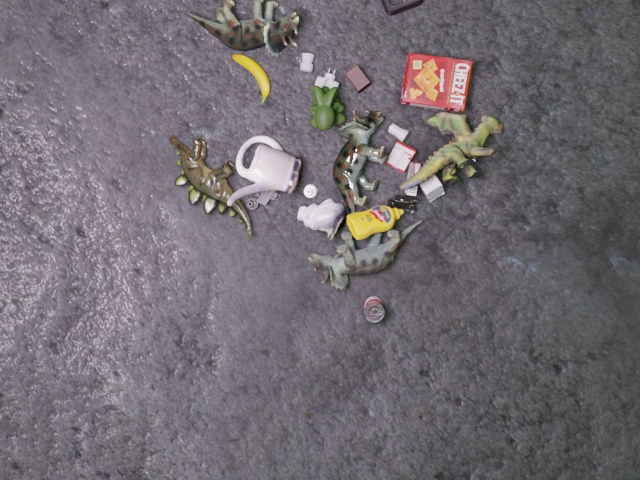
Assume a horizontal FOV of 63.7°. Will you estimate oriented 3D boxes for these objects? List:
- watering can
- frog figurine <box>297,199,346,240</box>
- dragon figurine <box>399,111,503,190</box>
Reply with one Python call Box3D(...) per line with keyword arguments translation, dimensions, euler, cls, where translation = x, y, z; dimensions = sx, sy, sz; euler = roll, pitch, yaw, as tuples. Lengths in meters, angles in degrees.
Box3D(translation=(-0.179, -0.214, 1.718), dimensions=(0.224, 0.356, 0.102), euler=(18, 141, -10), cls="watering can")
Box3D(translation=(0.005, -0.090, 1.779), dimensions=(0.160, 0.120, 0.139), euler=(31, 65, 11), cls="frog figurine")
Box3D(translation=(0.426, -0.315, 1.701), dimensions=(0.411, 0.120, 0.247), euler=(-14, 62, -5), cls="dragon figurine")
